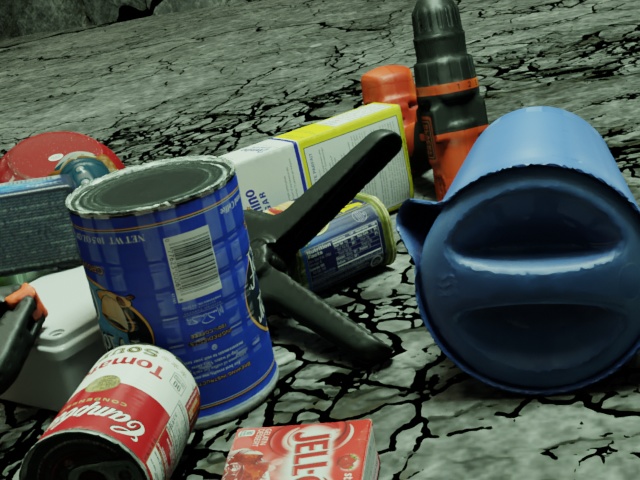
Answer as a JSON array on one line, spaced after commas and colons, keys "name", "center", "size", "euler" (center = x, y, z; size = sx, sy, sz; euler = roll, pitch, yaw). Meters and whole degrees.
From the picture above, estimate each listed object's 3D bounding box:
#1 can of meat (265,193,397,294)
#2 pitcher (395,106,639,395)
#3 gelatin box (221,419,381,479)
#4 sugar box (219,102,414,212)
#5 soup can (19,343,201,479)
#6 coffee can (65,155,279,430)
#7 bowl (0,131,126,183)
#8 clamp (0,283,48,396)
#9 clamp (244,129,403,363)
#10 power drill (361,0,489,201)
[{"name": "can of meat", "center": [-0.005, 0.001, 0.821], "size": [0.083, 0.057, 0.102], "euler": [-23, 23, -26]}, {"name": "pitcher", "center": [0.148, -0.006, 0.678], "size": [0.145, 0.149, 0.242], "euler": [-21, 12, 18]}, {"name": "gelatin box", "center": [-0.012, 0.122, 0.520], "size": [0.073, 0.030, 0.089], "euler": [-6, 20, 12]}, {"name": "sugar box", "center": [-0.004, -0.049, 0.903], "size": [0.176, 0.093, 0.048], "euler": [-21, 21, -28]}, {"name": "soup can", "center": [-0.107, 0.105, 0.563], "size": [0.068, 0.068, 0.102], "euler": [-7, 19, 11]}, {"name": "coffee can", "center": [-0.088, 0.031, 0.651], "size": [0.103, 0.140, 0.103], "euler": [-10, 19, 3]}, {"name": "bowl", "center": [-0.259, -0.061, 1.055], "size": [0.162, 0.055, 0.162], "euler": [2, 37, -1]}, {"name": "clamp", "center": [-0.246, 0.079, 0.635], "size": [0.120, 0.039, 0.171], "euler": [35, 61, 21]}, {"name": "clamp", "center": [-0.030, 0.007, 0.743], "size": [0.210, 0.036, 0.164], "euler": [-5, 63, 35]}, {"name": "power drill", "center": [0.090, -0.121, 0.950], "size": [0.057, 0.184, 0.188], "euler": [-11, 9, -12]}]
